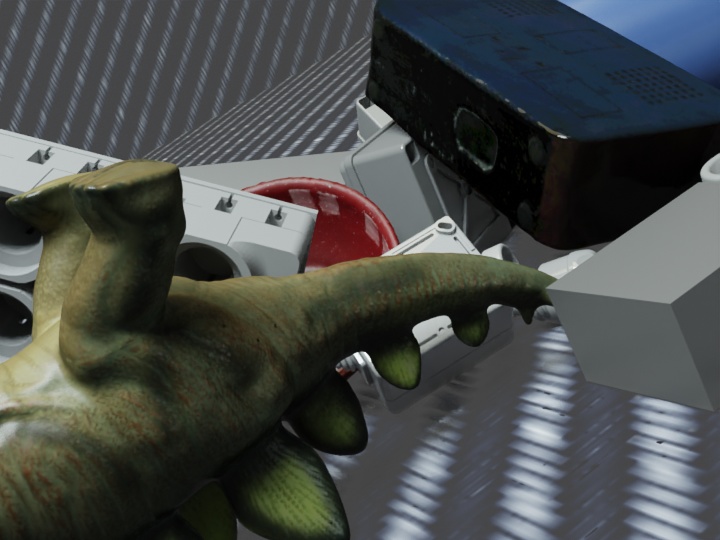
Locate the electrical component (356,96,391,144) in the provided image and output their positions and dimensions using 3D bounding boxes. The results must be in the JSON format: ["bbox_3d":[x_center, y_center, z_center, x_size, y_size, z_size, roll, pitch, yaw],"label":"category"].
[{"bbox_3d":[0.069,-0.123,0.939,0.109,0.056,0.108,-31,58,-16],"label":"electrical component"}]

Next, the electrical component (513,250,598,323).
[{"bbox_3d":[0.104,0.013,0.581,0.061,0.035,0.035,-21,16,28],"label":"electrical component"}]

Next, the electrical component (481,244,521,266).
[{"bbox_3d":[0.071,0.012,0.630,0.046,0.040,0.040,-25,15,21],"label":"electrical component"}]

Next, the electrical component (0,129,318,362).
[{"bbox_3d":[-0.127,0.005,0.556,0.186,0.105,0.060,14,28,1],"label":"electrical component"}]

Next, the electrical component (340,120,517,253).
[{"bbox_3d":[0.050,-0.052,0.740,0.056,0.108,0.109,-11,21,36],"label":"electrical component"}]

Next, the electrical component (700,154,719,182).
[{"bbox_3d":[0.208,-0.038,0.556,0.055,0.047,0.055,-24,15,7],"label":"electrical component"}]

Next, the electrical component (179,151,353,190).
[{"bbox_3d":[-0.039,-0.048,0.834,0.186,0.060,0.105,-8,20,-21],"label":"electrical component"}]

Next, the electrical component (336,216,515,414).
[{"bbox_3d":[0.027,0.030,0.571,0.096,0.061,0.061,-31,60,-8],"label":"electrical component"}]
